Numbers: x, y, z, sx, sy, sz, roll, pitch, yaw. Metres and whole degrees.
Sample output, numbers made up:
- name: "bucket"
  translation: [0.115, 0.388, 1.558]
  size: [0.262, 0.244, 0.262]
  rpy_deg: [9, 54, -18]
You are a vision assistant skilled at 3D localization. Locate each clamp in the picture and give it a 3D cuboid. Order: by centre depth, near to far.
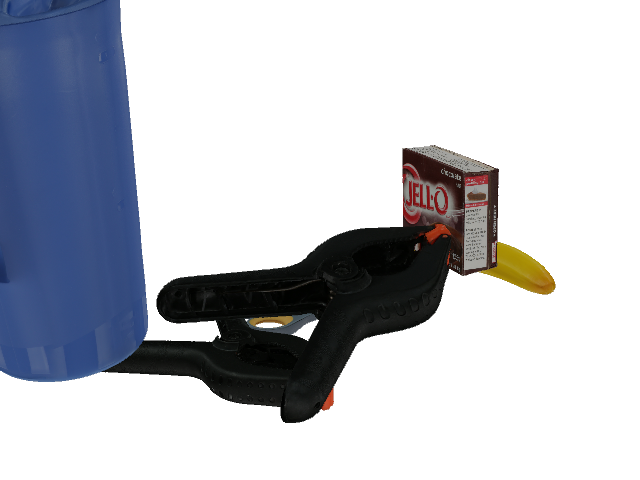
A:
- name: "clamp"
  translation: [0.012, 0.036, 0.569]
  size: [0.171, 0.039, 0.120]
  rpy_deg: [-19, 44, -25]
- name: "clamp"
  translation: [-0.067, 0.089, 0.864]
  size: [0.210, 0.036, 0.164]
  rpy_deg: [11, 22, 32]

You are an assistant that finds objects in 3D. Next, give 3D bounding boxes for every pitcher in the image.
- name: "pitcher"
  translation: [-0.182, -0.033, 0.659]
  size: [0.149, 0.243, 0.145]
  rpy_deg: [-10, 26, -13]

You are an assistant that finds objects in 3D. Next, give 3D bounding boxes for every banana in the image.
- name: "banana"
  translation: [0.165, 0.023, 1.146]
  size: [0.198, 0.037, 0.069]
  rpy_deg: [10, 37, 29]

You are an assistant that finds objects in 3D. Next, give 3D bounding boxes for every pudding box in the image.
- name: "pudding box"
  translation: [0.110, -0.029, 0.921]
  size: [0.039, 0.090, 0.114]
  rpy_deg: [-10, 18, -23]

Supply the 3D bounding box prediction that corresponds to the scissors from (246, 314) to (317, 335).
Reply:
- name: "scissors"
  translation: [-0.001, 0.088, 1.190]
  size: [0.201, 0.016, 0.096]
  rpy_deg: [4, 22, 0]
